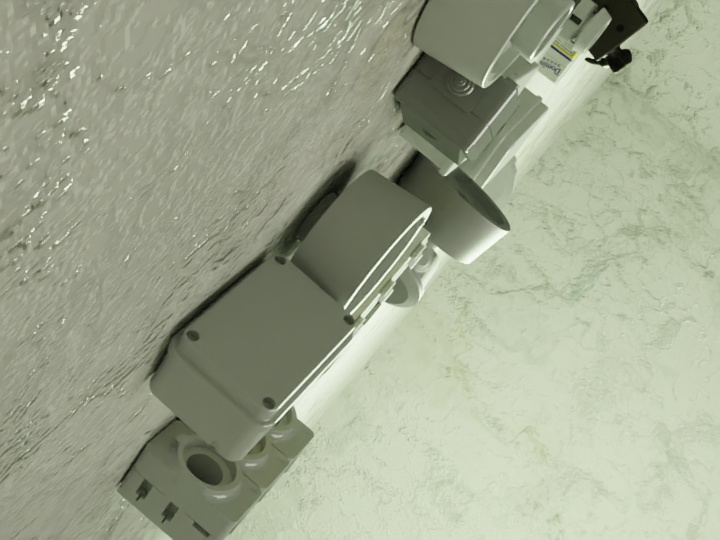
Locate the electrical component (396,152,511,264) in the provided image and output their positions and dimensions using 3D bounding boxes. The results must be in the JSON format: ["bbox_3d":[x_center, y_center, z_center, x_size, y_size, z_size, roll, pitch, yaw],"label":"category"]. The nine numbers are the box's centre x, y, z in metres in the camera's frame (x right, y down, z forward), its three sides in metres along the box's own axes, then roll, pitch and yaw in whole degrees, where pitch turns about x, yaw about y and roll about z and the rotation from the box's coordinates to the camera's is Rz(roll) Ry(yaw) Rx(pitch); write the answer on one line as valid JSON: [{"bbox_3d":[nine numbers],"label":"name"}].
[{"bbox_3d":[0.077,-0.053,0.974,0.060,0.108,0.108,-46,176,17],"label":"electrical component"}]

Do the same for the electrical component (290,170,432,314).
[{"bbox_3d":[-0.008,-0.019,0.736,0.108,0.060,0.108,-50,174,-7],"label":"electrical component"}]

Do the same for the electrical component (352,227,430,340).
[{"bbox_3d":[0.000,0.000,0.908,0.121,0.063,0.078,-50,174,-10],"label":"electrical component"}]

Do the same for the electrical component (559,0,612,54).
[{"bbox_3d":[0.203,-0.238,1.017,0.066,0.055,0.048,-53,174,20],"label":"electrical component"}]

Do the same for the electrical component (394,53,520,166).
[{"bbox_3d":[0.062,-0.110,0.704,0.061,0.062,0.096,-51,174,6],"label":"electrical component"}]

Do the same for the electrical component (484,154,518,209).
[{"bbox_3d":[0.141,-0.109,1.235,0.080,0.080,0.051,-54,178,31],"label":"electrical component"}]

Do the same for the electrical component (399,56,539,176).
[{"bbox_3d":[0.081,-0.127,0.807,0.099,0.048,0.100,-54,173,28],"label":"electrical component"}]

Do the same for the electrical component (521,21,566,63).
[{"bbox_3d":[0.125,-0.178,0.852,0.043,0.043,0.081,-46,173,-37],"label":"electrical component"}]

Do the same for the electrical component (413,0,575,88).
[{"bbox_3d":[0.087,-0.155,0.618,0.108,0.060,0.108,-50,174,-7],"label":"electrical component"}]

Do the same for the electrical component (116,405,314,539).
[{"bbox_3d":[-0.111,0.152,0.874,0.061,0.089,0.150,-54,173,28],"label":"electrical component"}]

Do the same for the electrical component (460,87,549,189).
[{"bbox_3d":[0.138,-0.142,1.107,0.113,0.057,0.078,-44,171,-48],"label":"electrical component"}]

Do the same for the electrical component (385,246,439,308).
[{"bbox_3d":[0.034,-0.005,1.061,0.051,0.080,0.080,-54,176,-30],"label":"electrical component"}]

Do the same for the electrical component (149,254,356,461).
[{"bbox_3d":[-0.064,0.051,0.666,0.113,0.078,0.057,-44,174,-48],"label":"electrical component"}]
